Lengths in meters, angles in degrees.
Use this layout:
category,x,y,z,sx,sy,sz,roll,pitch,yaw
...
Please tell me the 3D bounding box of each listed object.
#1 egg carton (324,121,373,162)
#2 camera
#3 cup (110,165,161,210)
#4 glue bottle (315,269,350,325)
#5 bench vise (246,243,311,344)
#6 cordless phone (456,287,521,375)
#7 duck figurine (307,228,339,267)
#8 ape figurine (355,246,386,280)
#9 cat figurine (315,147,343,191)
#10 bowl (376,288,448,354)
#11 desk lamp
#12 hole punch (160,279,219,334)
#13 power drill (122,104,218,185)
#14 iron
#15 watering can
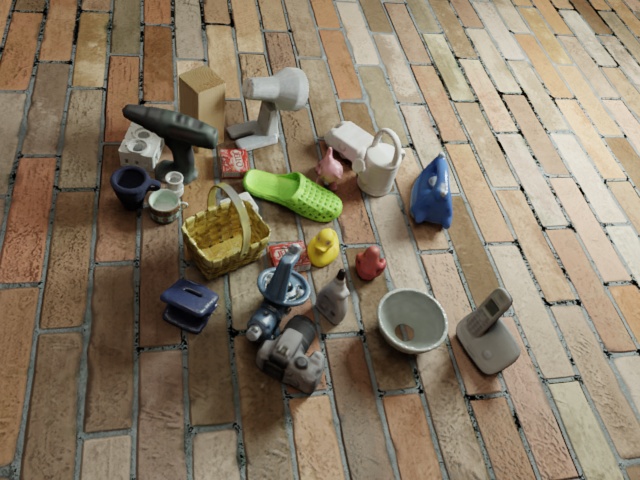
category,x,y,z,sx,sy,sz,roll,pitch,yaw
egg carton,0.089,-0.280,1.664,0.150,0.069,0.107,37,54,16
camera,-0.046,0.230,1.218,0.143,0.101,0.137,26,52,9
cup,-0.449,-0.120,1.409,0.118,0.095,0.091,5,52,-8
glue bottle,0.035,0.118,1.276,0.037,0.173,0.078,-33,65,-31
bench vise,-0.081,0.120,1.220,0.121,0.220,0.207,12,51,-2
cordless phone,0.394,0.202,1.280,0.094,0.185,0.147,-19,59,-24
duck figurine,0.013,0.005,1.415,0.077,0.086,0.105,27,52,9
ape figurine,0.125,0.049,1.401,0.077,0.092,0.076,28,52,11
cat figurine,0.027,-0.195,1.554,0.067,0.118,0.127,5,52,-8
bowl,0.204,0.197,1.314,0.167,0.075,0.167,6,52,-7
desk lamp,-0.144,-0.370,1.592,0.204,0.213,0.117,-22,60,-26
hole punch,-0.284,0.132,1.250,0.108,0.091,0.101,23,51,6
power drill,-0.373,-0.240,1.445,0.230,0.208,0.075,7,51,-7
iron,0.321,-0.160,1.573,0.118,0.141,0.258,11,51,-3
watering can,0.164,-0.213,1.548,0.100,0.194,0.173,32,53,13
